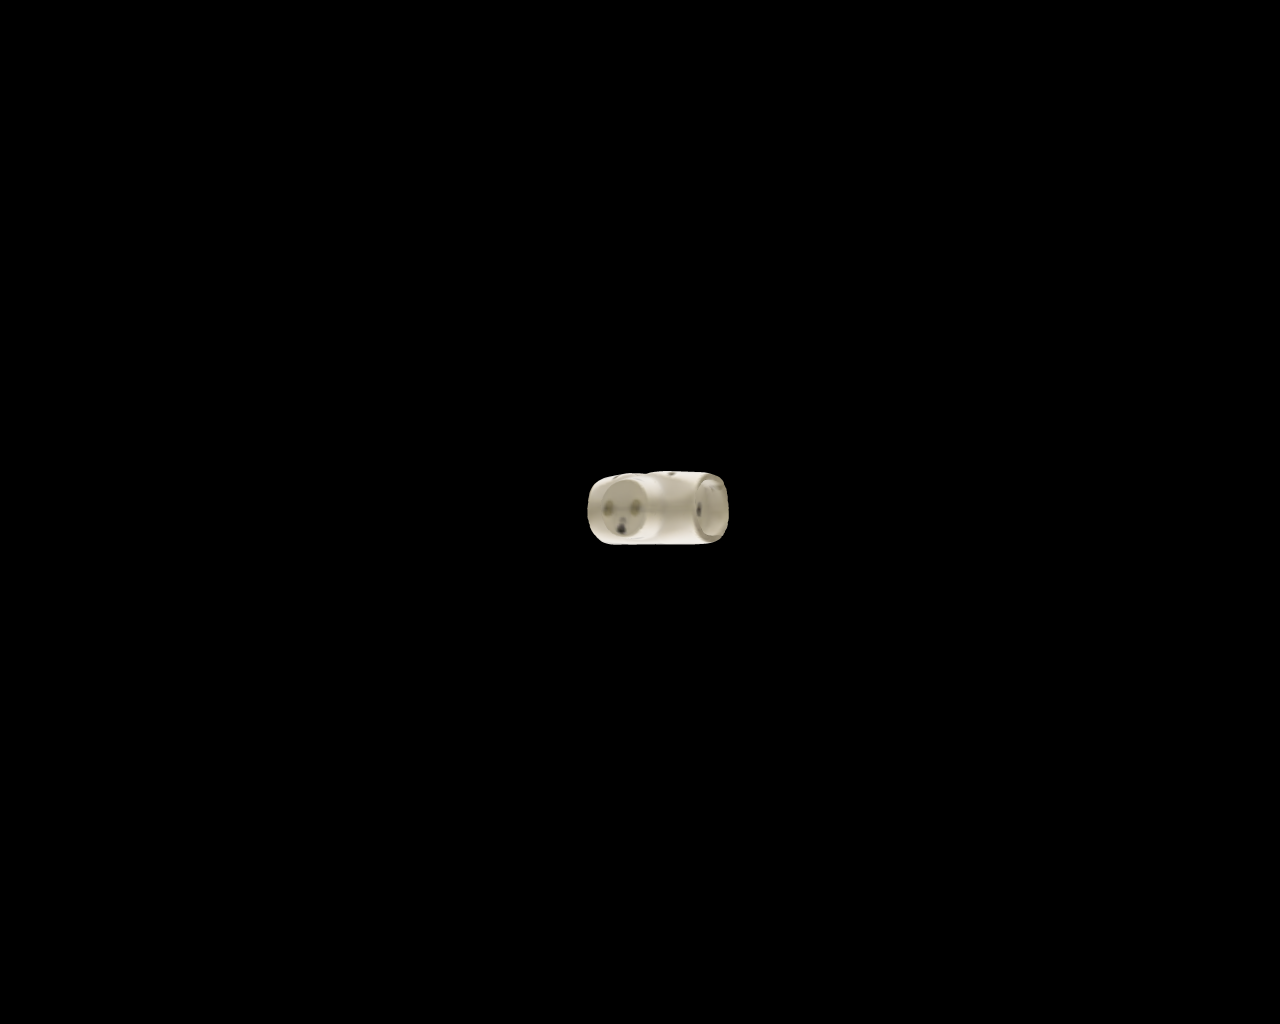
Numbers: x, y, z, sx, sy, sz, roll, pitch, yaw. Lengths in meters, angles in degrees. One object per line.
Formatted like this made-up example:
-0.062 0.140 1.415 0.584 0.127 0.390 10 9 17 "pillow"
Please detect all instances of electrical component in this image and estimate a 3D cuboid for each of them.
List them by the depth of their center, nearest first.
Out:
0.001 -0.003 0.650 0.077 0.043 0.079 -1 -2 34 "electrical component"
